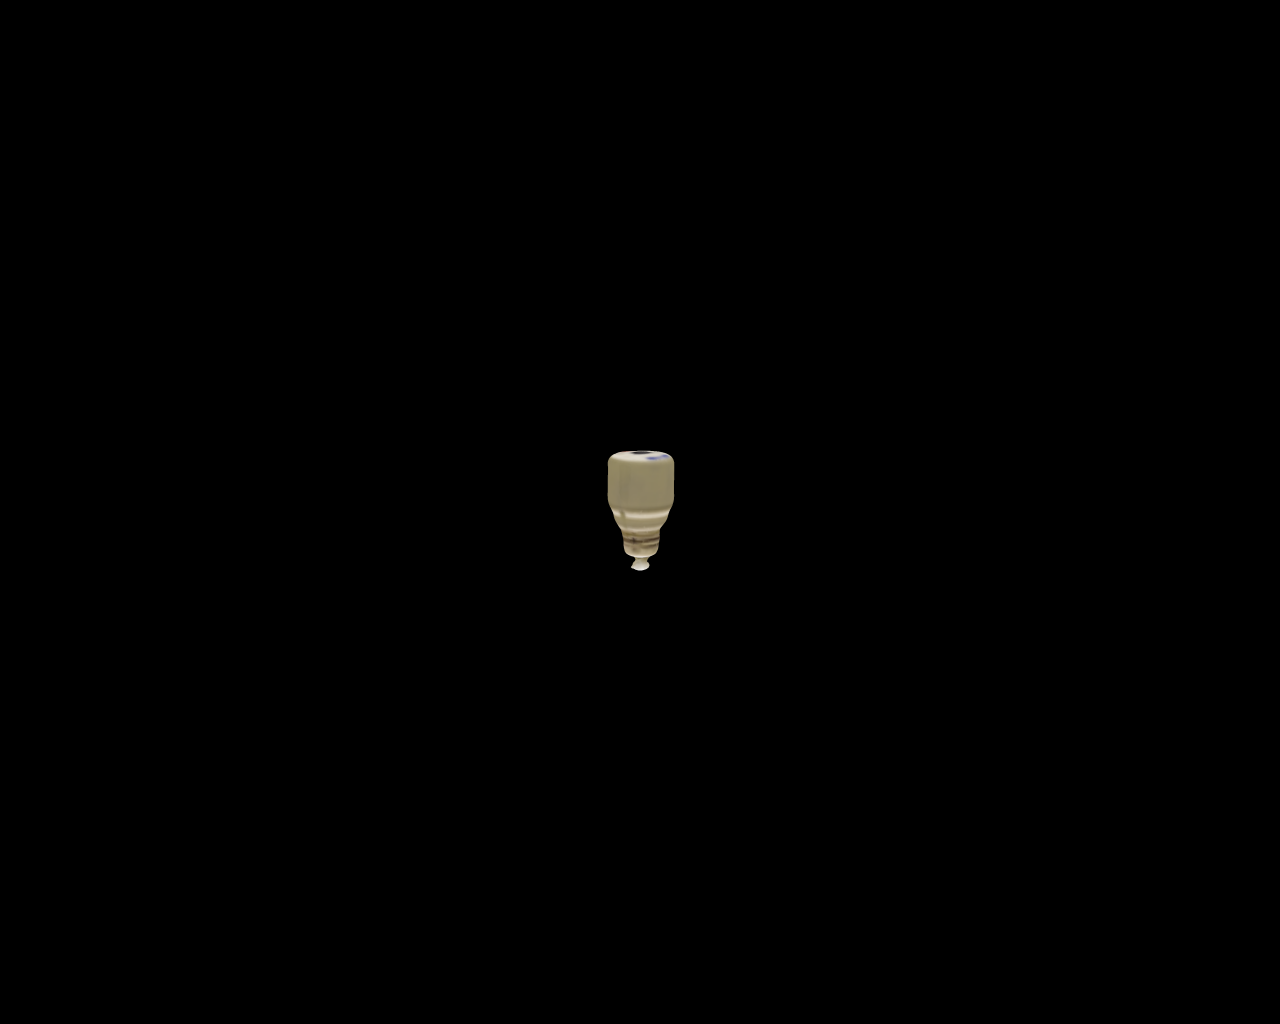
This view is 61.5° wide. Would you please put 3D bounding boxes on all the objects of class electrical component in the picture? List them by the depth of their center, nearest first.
[{"bbox_3d":[0.001,-0.003,0.650,0.040,0.078,0.040,0,12,0],"label":"electrical component"}]
